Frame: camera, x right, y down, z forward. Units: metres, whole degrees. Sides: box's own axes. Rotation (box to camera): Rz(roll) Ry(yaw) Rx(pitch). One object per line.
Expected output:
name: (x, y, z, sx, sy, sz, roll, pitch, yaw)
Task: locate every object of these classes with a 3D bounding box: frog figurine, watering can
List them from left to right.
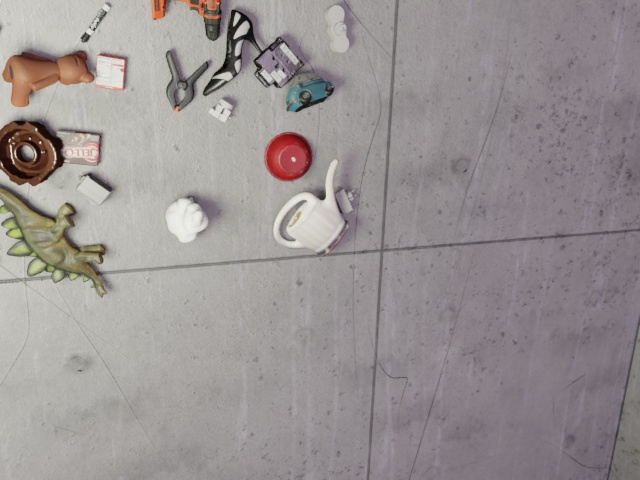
frog figurine: (-0.398, -0.055, 1.537, 0.123, 0.136, 0.161, 3, 15, -18)
watering can: (0.005, -0.085, 1.681, 0.222, 0.344, 0.106, 36, 19, -23)
